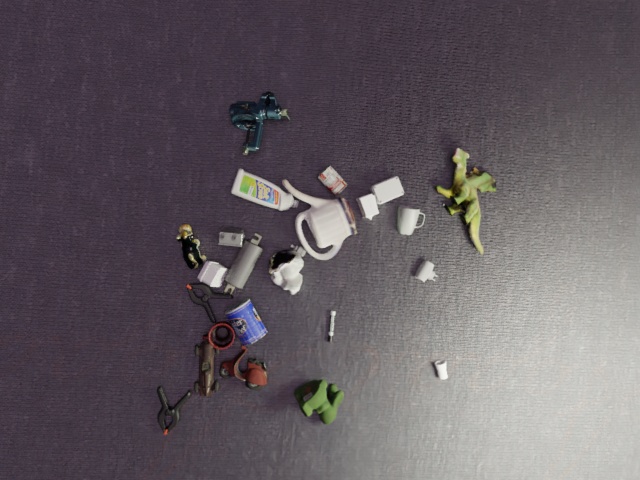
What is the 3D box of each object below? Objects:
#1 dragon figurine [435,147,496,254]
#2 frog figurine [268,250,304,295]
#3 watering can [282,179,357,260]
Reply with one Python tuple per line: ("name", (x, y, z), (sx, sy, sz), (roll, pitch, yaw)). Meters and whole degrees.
("dragon figurine", (0.607, -0.172, 2.020), (0.245, 0.122, 0.407), (-36, 103, -15))
("frog figurine", (-0.116, 0.118, 1.921), (0.138, 0.124, 0.156), (-44, 132, -13))
("watering can", (0.006, -0.096, 1.912), (0.225, 0.105, 0.344), (-23, 105, -7))
